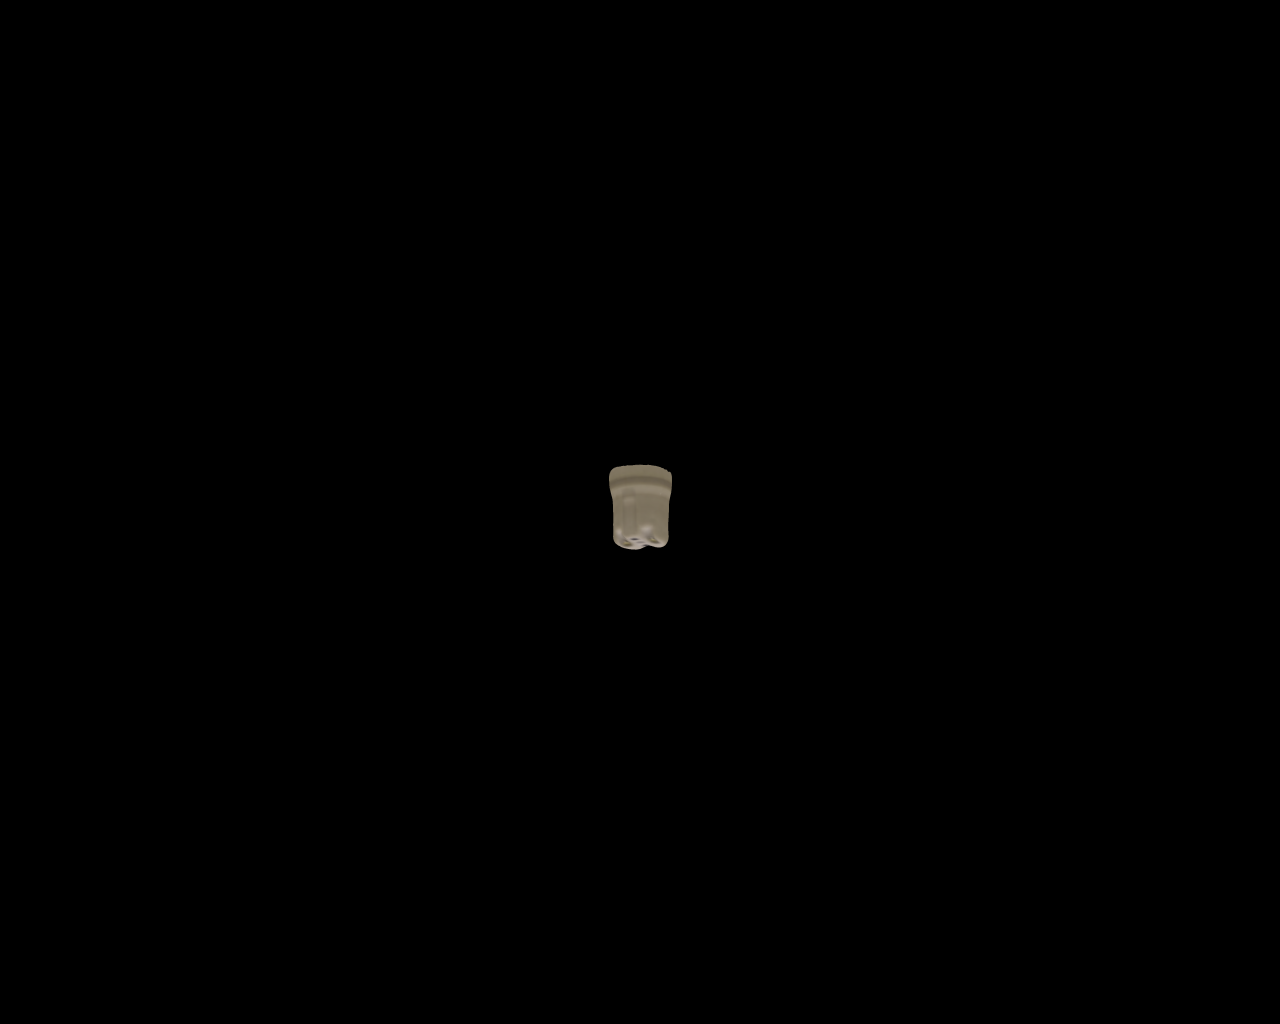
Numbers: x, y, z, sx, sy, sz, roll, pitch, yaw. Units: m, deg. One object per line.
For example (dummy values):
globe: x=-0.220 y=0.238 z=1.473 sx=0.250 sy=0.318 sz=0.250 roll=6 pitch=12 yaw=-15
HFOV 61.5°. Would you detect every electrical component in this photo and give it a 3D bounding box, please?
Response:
electrical component: x=0.001 y=-0.003 z=0.650 sx=0.040 sy=0.046 sz=0.040 roll=0 pitch=-14 yaw=0
